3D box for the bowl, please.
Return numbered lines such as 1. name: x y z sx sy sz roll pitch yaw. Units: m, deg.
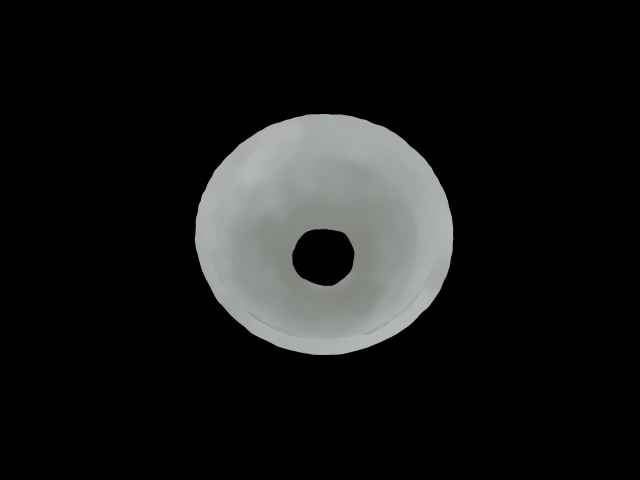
1. bowl: 0.004 0.001 0.400 0.167 0.075 0.167 0 70 0
